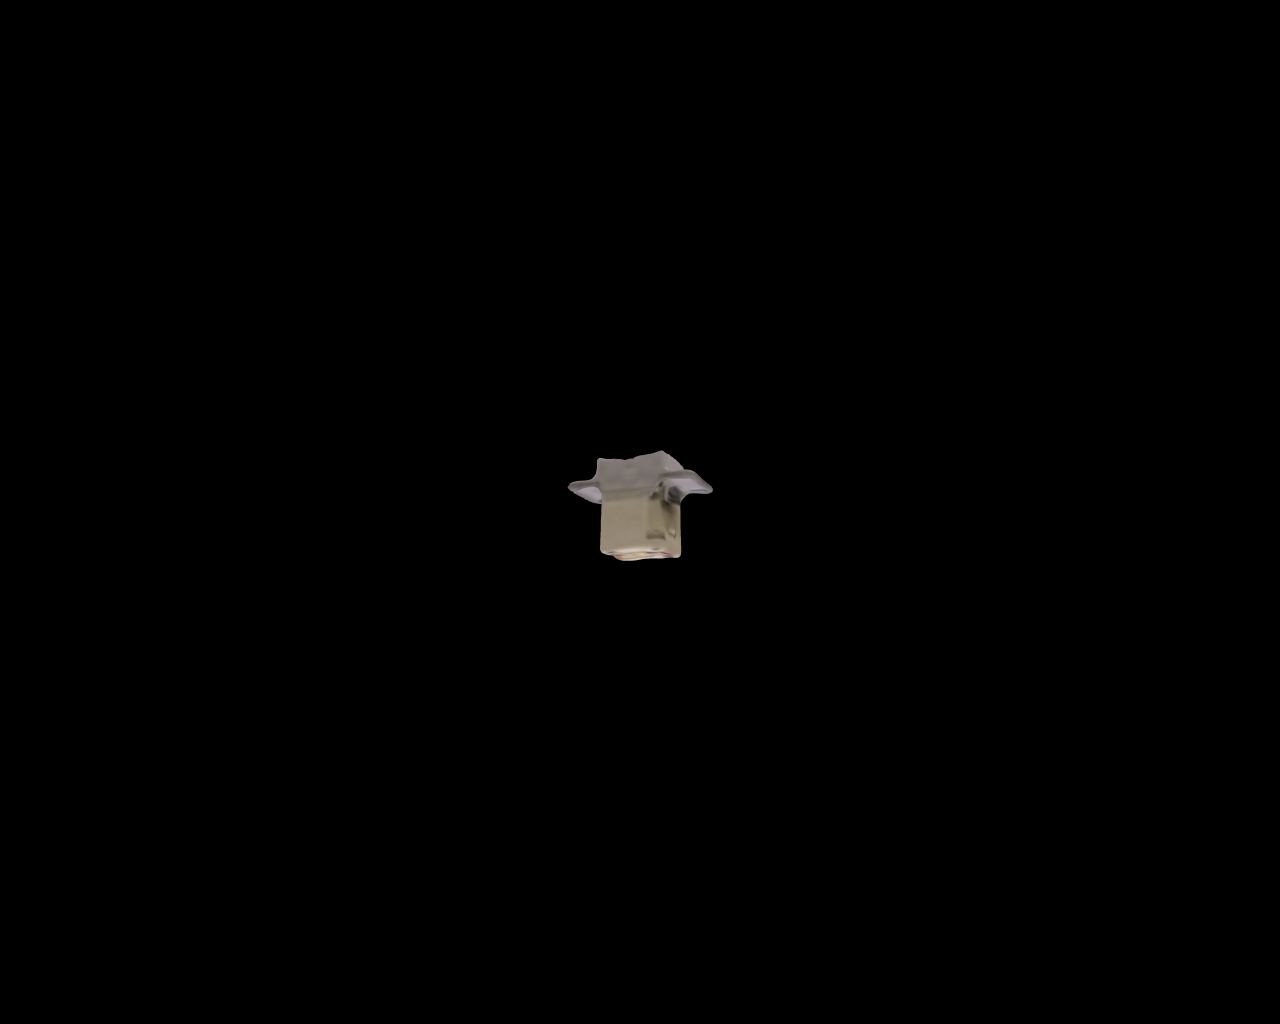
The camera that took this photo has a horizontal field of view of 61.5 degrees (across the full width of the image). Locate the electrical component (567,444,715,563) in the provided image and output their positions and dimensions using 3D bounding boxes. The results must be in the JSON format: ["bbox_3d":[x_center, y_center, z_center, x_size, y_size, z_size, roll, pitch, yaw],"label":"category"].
[{"bbox_3d":[0.001,-0.003,0.650,0.081,0.064,0.042,-6,-15,22],"label":"electrical component"}]
